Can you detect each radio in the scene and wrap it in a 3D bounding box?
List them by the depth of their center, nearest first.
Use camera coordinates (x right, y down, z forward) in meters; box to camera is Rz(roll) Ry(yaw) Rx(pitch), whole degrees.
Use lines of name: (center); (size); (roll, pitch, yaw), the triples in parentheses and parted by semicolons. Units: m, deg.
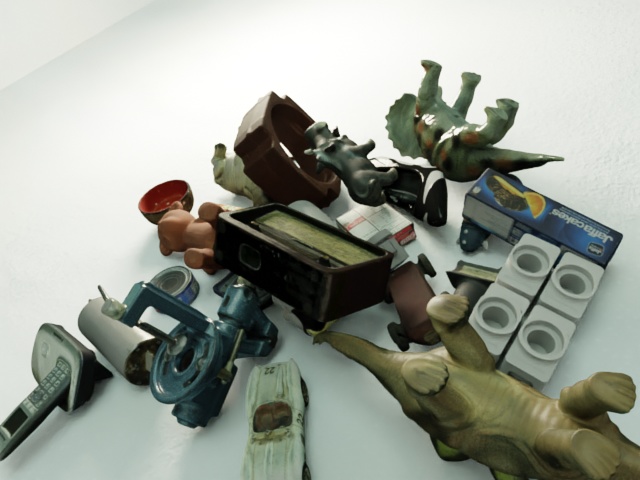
radio: (-0.031, 0.021, 0.721); (0.230, 0.073, 0.131); (24, 25, 36)

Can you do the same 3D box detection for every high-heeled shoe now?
high-heeled shoe: (0.126, -0.085, 0.903); (0.145, 0.086, 0.249); (1, 23, -1)

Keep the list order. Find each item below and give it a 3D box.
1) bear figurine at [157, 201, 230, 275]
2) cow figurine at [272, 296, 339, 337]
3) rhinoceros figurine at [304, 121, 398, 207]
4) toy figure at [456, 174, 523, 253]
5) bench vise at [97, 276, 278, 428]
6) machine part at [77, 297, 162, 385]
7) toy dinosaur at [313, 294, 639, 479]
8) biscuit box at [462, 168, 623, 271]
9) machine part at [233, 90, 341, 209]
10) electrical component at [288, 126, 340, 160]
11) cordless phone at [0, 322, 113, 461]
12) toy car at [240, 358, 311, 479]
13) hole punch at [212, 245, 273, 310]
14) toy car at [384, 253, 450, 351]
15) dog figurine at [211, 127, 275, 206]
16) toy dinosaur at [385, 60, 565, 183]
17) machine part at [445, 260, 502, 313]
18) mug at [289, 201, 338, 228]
bear figurine: (-0.232, -0.014, 0.954); (0.196, 0.132, 0.120); (16, 85, 27)
cow figurine: (0.022, 0.069, 0.792); (0.167, 0.068, 0.098); (-38, 42, -21)
rhinoceros figurine: (0.043, -0.126, 0.896); (0.112, 0.073, 0.190); (-13, 52, -33)
toy figure: (0.260, -0.043, 0.835); (0.154, 0.058, 0.064); (-45, 6, -26)
bench vise: (-0.163, 0.116, 0.695); (0.129, 0.240, 0.223); (15, 71, 49)
machine part: (-0.305, 0.152, 0.830); (0.244, 0.079, 0.079); (24, 56, 40)
toy dinosaur: (0.142, 0.159, 0.531); (0.472, 0.198, 0.105); (25, 58, 41)
biscuit box: (0.300, -0.021, 0.741); (0.203, 0.059, 0.063); (33, 65, 26)
machine part: (-0.055, -0.155, 0.982); (0.087, 0.201, 0.201); (-32, 32, 29)
electrical component: (-0.018, -0.201, 1.146); (0.119, 0.047, 0.075); (1, 43, 21)
cordless phone: (-0.420, 0.224, 0.793); (0.147, 0.088, 0.184); (19, 57, 38)
toy car: (-0.053, 0.232, 0.642); (0.074, 0.056, 0.202); (-13, 39, 8)
hole punch: (-0.103, 0.053, 0.867); (0.142, 0.092, 0.116); (17, 19, 39)
toy car: (0.127, 0.080, 0.711); (0.089, 0.053, 0.202); (-36, 14, 9)
dog figurine: (-0.144, -0.103, 1.061); (0.172, 0.121, 0.191); (-43, 49, 41)
toy dinosaur: (0.232, -0.174, 0.920); (0.131, 0.192, 0.405); (1, 39, -21)
machine part: (0.201, 0.081, 0.729); (0.084, 0.039, 0.139); (15, 48, 25)
mug: (-0.002, -0.003, 0.874); (0.107, 0.109, 0.080); (41, 105, 45)
